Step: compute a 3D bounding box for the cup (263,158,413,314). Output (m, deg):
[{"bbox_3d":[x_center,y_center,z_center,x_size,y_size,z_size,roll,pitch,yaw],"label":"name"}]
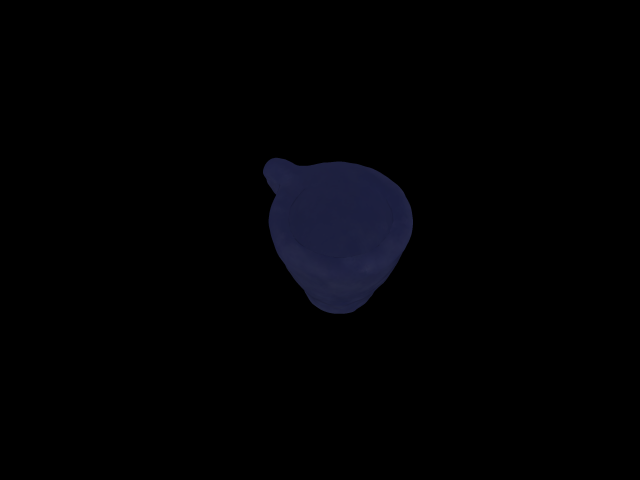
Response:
[{"bbox_3d":[0.004,0.001,0.400,0.092,0.095,0.117,-39,62,-24],"label":"cup"}]
